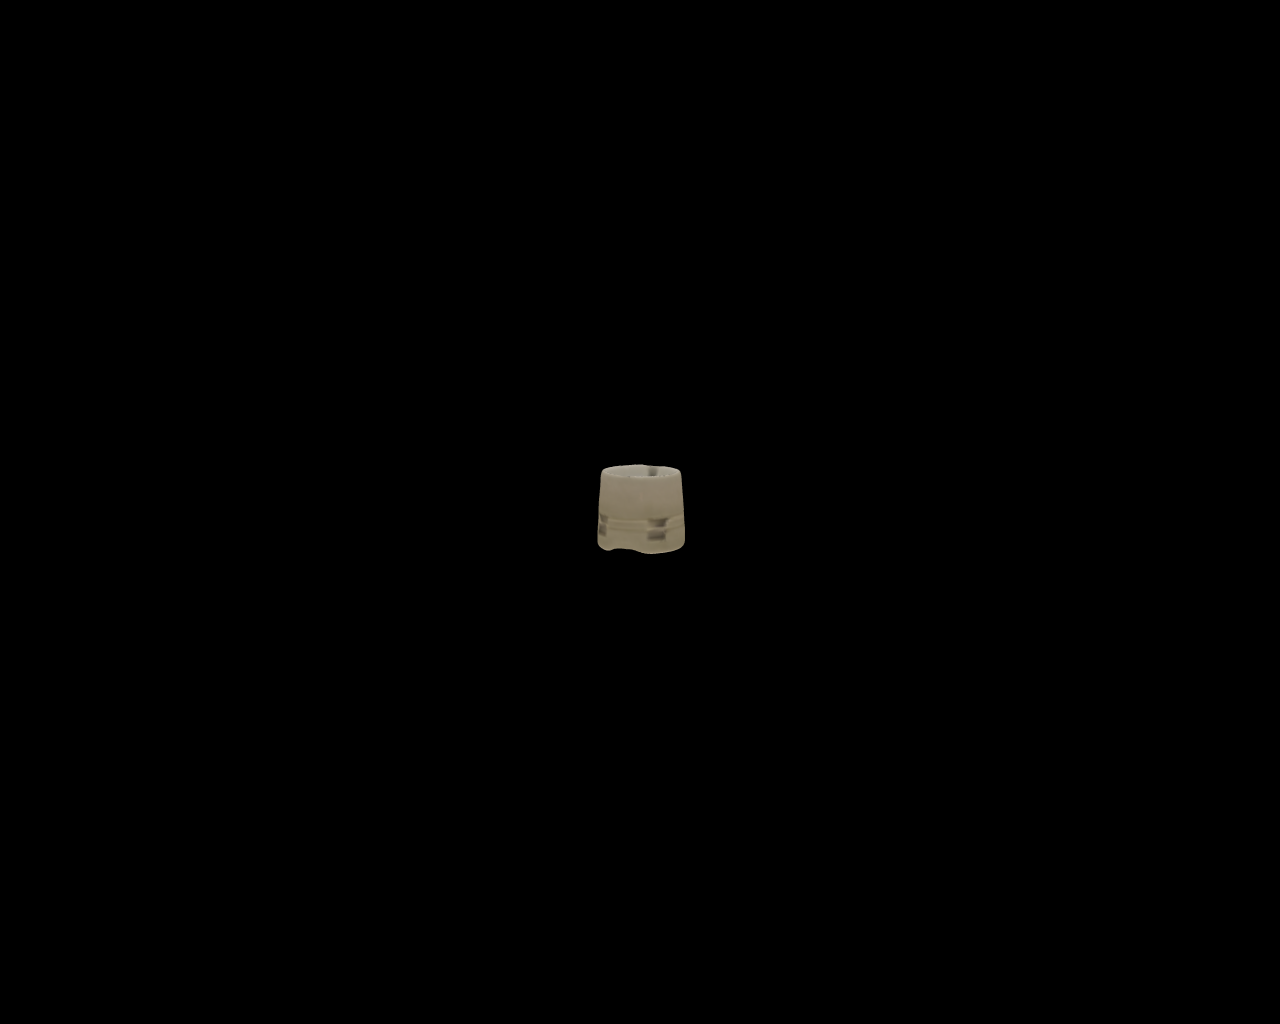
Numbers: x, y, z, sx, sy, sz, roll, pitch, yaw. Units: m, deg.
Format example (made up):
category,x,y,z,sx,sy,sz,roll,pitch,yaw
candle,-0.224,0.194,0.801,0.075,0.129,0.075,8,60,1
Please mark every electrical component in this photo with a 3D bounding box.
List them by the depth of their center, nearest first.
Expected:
category,x,y,z,sx,sy,sz,roll,pitch,yaw
electrical component,0.001,-0.003,0.650,0.055,0.047,0.055,0,11,0
